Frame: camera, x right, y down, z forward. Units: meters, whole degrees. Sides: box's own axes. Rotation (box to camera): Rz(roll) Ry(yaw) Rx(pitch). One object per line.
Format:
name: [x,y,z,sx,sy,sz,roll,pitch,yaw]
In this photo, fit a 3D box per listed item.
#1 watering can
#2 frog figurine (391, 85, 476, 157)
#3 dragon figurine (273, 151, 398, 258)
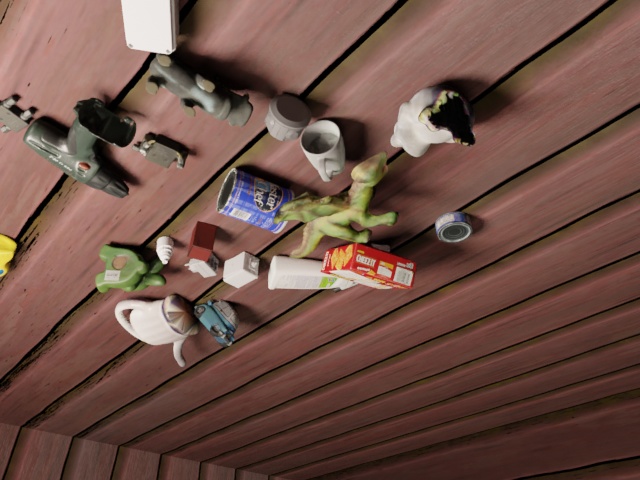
watering can: [-0.461,0.277,1.581,0.223,0.106,0.341,-20,131,24]
frog figurine: [0.208,-0.221,0.976,0.137,0.123,0.159,3,179,-18]
dragon figurine: [0.003,-0.055,1.090,0.405,0.124,0.242,-34,150,32]
